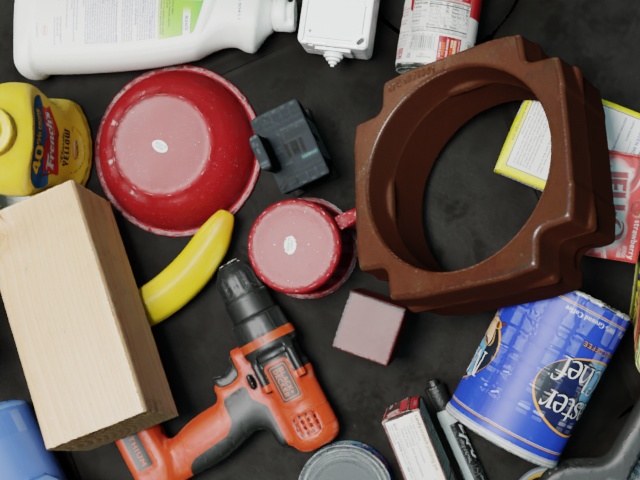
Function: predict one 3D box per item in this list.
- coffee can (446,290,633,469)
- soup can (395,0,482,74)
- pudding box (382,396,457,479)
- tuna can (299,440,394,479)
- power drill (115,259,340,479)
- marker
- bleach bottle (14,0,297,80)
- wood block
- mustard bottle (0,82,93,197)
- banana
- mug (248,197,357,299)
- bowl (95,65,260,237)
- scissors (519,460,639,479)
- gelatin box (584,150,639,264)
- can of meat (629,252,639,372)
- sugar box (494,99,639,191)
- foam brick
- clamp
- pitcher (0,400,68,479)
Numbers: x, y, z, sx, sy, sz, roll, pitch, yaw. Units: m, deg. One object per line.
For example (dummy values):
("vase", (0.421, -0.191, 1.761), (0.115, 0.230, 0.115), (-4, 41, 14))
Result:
("coffee can", (0.182, 0.104, 0.894), (0.103, 0.102, 0.140), (27, 92, 8))
("soup can", (0.105, -0.194, 0.930), (0.068, 0.068, 0.102), (9, 90, 8))
("pudding box", (0.089, 0.194, 0.911), (0.039, 0.090, 0.113), (-24, 86, 6))
("tuna can", (0.024, 0.222, 0.948), (0.086, 0.033, 0.086), (0, 89, 8))
("power drill", (-0.099, 0.133, 0.957), (0.188, 0.057, 0.184), (-29, 83, 7))
("marker", (0.123, 0.179, 0.942), (0.020, 0.020, 0.121), (-24, 86, 7))
("bleach bottle", (-0.147, -0.197, 0.971), (0.251, 0.068, 0.102), (1, 90, 6))
("wood block", (-0.205, 0.068, 0.913), (0.091, 0.090, 0.206), (-23, 75, 7))
("mustard bottle", (-0.254, -0.084, 0.916), (0.058, 0.191, 0.096), (4, 89, 8))
("banana", (-0.156, 0.043, 0.971), (0.198, 0.037, 0.069), (-25, 107, 5))
("mug", (-0.006, 0.001, 0.934), (0.117, 0.081, 0.093), (-26, 85, 7))
("bowl", (-0.136, -0.084, 0.969), (0.162, 0.055, 0.162), (0, 88, 9))
("scissors", (0.250, 0.196, 0.926), (0.096, 0.016, 0.202), (41, 94, 7))
("gelatin box", (0.232, -0.031, 0.883), (0.073, 0.030, 0.089), (10, 98, 8))
("can of meat", (0.287, 0.054, 0.871), (0.057, 0.083, 0.102), (5, 117, 12))
("sugar box", (0.249, -0.068, 0.918), (0.176, 0.048, 0.093), (24, 94, 5))
("foam brick", (0.046, 0.074, 0.927), (0.053, 0.078, 0.051), (19, 92, 10))
("clamp", (0.248, 0.206, 0.898), (0.210, 0.036, 0.164), (-21, 85, 8))
("pitcher", (-0.257, 0.266, 0.940), (0.149, 0.145, 0.243), (-24, 82, -9))
